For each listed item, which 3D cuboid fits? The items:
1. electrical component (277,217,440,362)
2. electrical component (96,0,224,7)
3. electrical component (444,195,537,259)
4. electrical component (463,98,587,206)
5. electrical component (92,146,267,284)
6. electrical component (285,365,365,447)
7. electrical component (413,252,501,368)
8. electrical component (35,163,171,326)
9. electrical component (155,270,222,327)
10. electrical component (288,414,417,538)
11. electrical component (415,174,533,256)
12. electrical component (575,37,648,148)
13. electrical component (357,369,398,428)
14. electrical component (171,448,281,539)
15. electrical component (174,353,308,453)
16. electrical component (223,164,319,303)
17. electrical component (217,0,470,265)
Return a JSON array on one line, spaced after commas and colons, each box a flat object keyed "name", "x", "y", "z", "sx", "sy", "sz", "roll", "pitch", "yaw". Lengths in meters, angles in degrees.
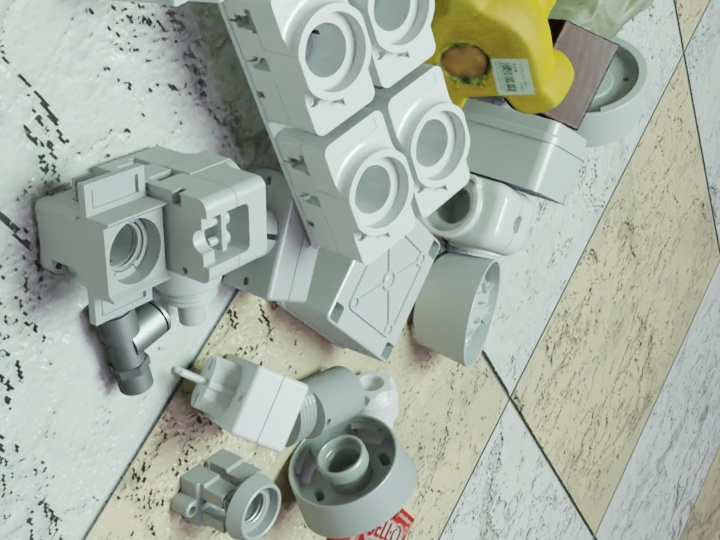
[{"name": "electrical component", "x": 0.000, "y": 0.000, "z": 0.812, "sx": 0.109, "sy": 0.056, "sz": 0.108, "roll": 41, "pitch": 71, "yaw": -56}, {"name": "electrical component", "x": -0.105, "y": -0.202, "z": 0.545, "sx": 0.063, "sy": 0.079, "sz": 0.121, "roll": -58, "pitch": 152, "yaw": -61}, {"name": "electrical component", "x": 0.113, "y": -0.046, "z": 0.962, "sx": 0.095, "sy": 0.054, "sz": 0.059, "roll": 3, "pitch": 103, "yaw": -57}, {"name": "electrical component", "x": 0.122, "y": -0.100, "z": 0.894, "sx": 0.078, "sy": 0.113, "sz": 0.057, "roll": 13, "pitch": 97, "yaw": -58}, {"name": "electrical component", "x": -0.100, "y": -0.035, "z": 0.613, "sx": 0.056, "sy": 0.089, "sz": 0.050, "roll": -29, "pitch": 129, "yaw": -47}, {"name": "electrical component", "x": -0.038, "y": 0.105, "z": 0.819, "sx": 0.081, "sy": 0.043, "sz": 0.043, "roll": -20, "pitch": 122, "yaw": -51}, {"name": "electrical component", "x": 0.093, "y": 0.034, "z": 0.961, "sx": 0.099, "sy": 0.064, "sz": 0.099, "roll": -31, "pitch": 130, "yaw": -46}, {"name": "electrical component", "x": -0.141, "y": -0.017, "z": 0.584, "sx": 0.042, "sy": 0.064, "sz": 0.081, "roll": -27, "pitch": 127, "yaw": -47}, {"name": "electrical component", "x": -0.107, "y": 0.005, "z": 0.666, "sx": 0.043, "sy": 0.043, "sz": 0.062, "roll": -35, "pitch": 133, "yaw": -44}, {"name": "electrical component", "x": -0.006, "y": 0.164, "z": 0.850, "sx": 0.099, "sy": 0.099, "sz": 0.064, "roll": -51, "pitch": 136, "yaw": -30}, {"name": "electrical component", "x": 0.084, "y": -0.050, "z": 0.876, "sx": 0.059, "sy": 0.095, "sz": 0.053, "roll": 15, "pitch": 93, "yaw": -58}, {"name": "electrical component", "x": 0.215, "y": -0.163, "z": 1.012, "sx": 0.108, "sy": 0.108, "sz": 0.060, "roll": -54, "pitch": 150, "yaw": -25}, {"name": "electrical component", "x": 0.011, "y": 0.118, "z": 0.899, "sx": 0.043, "sy": 0.043, "sz": 0.062, "roll": -38, "pitch": 136, "yaw": -42}, {"name": "electrical component", "x": -0.090, "y": 0.160, "z": 0.757, "sx": 0.066, "sy": 0.055, "sz": 0.048, "roll": -30, "pitch": 129, "yaw": -47}, {"name": "electrical component", "x": -0.087, "y": 0.080, "z": 0.713, "sx": 0.076, "sy": 0.083, "sz": 0.047, "roll": 25, "pitch": 83, "yaw": -19}, {"name": "electrical component", "x": -0.067, "y": -0.025, "z": 0.708, "sx": 0.076, "sy": 0.047, "sz": 0.083, "roll": 6, "pitch": 100, "yaw": -50}, {"name": "electrical component", "x": -0.001, "y": -0.108, "z": 0.661, "sx": 0.105, "sy": 0.060, "sz": 0.186, "roll": -40, "pitch": 129, "yaw": -26}]
